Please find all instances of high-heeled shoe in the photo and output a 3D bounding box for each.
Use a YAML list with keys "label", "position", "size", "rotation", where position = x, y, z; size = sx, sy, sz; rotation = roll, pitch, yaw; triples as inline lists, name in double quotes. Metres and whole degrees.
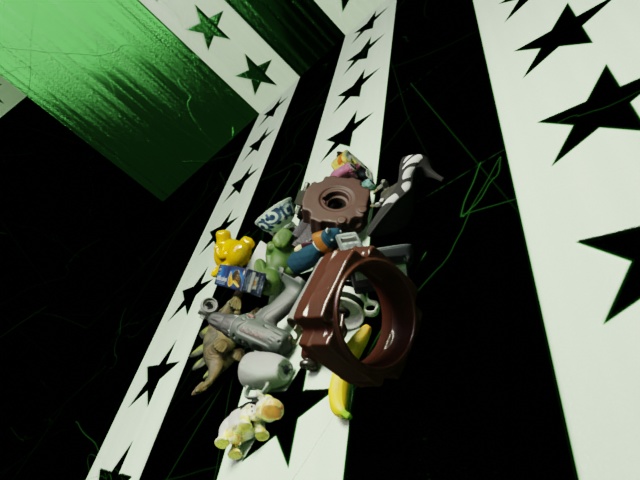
- label: "high-heeled shoe"
  position: [0.166, -0.108, 1.212]
  size: [0.249, 0.086, 0.145]
  rotation: [-36, 41, -15]

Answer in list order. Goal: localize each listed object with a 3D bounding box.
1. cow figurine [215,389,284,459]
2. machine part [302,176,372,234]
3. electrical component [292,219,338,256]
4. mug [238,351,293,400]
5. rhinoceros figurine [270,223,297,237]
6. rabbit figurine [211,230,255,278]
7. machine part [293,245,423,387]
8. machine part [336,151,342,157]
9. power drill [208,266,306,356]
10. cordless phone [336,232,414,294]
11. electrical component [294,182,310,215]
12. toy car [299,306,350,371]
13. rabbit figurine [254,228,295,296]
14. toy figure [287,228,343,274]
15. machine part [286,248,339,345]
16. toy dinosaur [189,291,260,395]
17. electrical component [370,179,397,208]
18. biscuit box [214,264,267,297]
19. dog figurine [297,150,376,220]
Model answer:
- label: "cow figurine"
  position: [-0.134, 0.356, 1.083]
  size: [0.167, 0.068, 0.098]
  rotation: [-40, 19, 17]
- label: "machine part"
  position: [0.041, -0.085, 1.308]
  size: [0.179, 0.056, 0.179]
  rotation: [-3, 49, 4]
- label: "electrical component"
  position: [-0.003, -0.004, 1.341]
  size: [0.134, 0.058, 0.115]
  rotation: [25, 72, 34]
- label: "mug"
  position: [-0.116, 0.285, 1.138]
  size: [0.107, 0.080, 0.109]
  rotation: [-15, 32, 38]
- label: "rhinoceros figurine"
  position: [-0.119, -0.043, 1.609]
  size: [0.073, 0.112, 0.190]
  rotation: [-47, 16, -1]
- label: "rabbit figurine"
  position: [-0.259, 0.046, 1.577]
  size: [0.173, 0.122, 0.162]
  rotation: [-8, 54, 62]
- label: "machine part"
  position: [0.071, 0.125, 0.898]
  size: [0.087, 0.200, 0.201]
  rotation: [-11, 43, 52]
- label: "machine part"
  position: [0.051, -0.190, 1.569]
  size: [0.084, 0.039, 0.138]
  rotation: [-79, 4, -59]
- label: "power drill"
  position: [-0.130, 0.161, 1.264]
  size: [0.232, 0.085, 0.207]
  rotation: [23, 55, 35]
- label: "cordless phone"
  position: [0.105, 0.024, 1.094]
  size: [0.147, 0.088, 0.184]
  rotation: [-10, 24, -3]
- label: "electrical component"
  position: [-0.037, -0.108, 1.433]
  size: [0.063, 0.021, 0.094]
  rotation: [18, 86, 49]
- label: "toy car"
  position: [0.012, 0.192, 1.038]
  size: [0.202, 0.053, 0.089]
  rotation: [132, 156, -56]
- label: "rabbit figurine"
  position: [-0.121, 0.069, 1.426]
  size: [0.170, 0.121, 0.159]
  rotation: [-58, 21, -21]
- label: "toy figure"
  position: [-0.010, 0.018, 1.252]
  size: [0.154, 0.064, 0.058]
  rotation: [-39, 50, 16]
- label: "machine part"
  position: [-0.003, 0.124, 1.191]
  size: [0.079, 0.079, 0.243]
  rotation: [-12, 44, 55]
- label: "toy dinosaur"
  position: [-0.250, 0.236, 1.425]
  size: [0.198, 0.105, 0.471]
  rotation: [-39, 17, 31]
- label: "electrical component"
  position: [0.164, -0.105, 1.286]
  size: [0.078, 0.045, 0.102]
  rotation: [-31, 29, 38]
- label: "biscuit box"
  position: [-0.213, 0.103, 1.412]
  size: [0.203, 0.059, 0.062]
  rotation: [1, 75, 60]
- label: "dog figurine"
  position: [0.036, -0.123, 1.467]
  size: [0.219, 0.108, 0.192]
  rotation: [-44, 24, 18]
